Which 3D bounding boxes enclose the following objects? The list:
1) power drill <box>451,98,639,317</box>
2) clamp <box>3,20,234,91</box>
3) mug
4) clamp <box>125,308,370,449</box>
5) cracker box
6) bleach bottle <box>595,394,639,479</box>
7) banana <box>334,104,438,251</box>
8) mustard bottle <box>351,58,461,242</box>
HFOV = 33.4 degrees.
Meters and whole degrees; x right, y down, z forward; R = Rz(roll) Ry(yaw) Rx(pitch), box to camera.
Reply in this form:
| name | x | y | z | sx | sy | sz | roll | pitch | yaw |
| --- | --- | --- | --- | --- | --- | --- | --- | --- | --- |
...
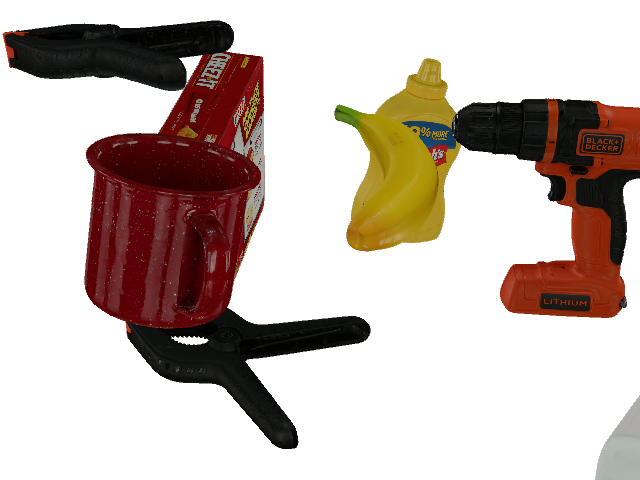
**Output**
| name | x | y | z | sx | sy | sz | roll | pitch | yaw |
| --- | --- | --- | --- | --- | --- | --- | --- | --- | --- |
| power drill | 0.197 | -0.028 | 0.898 | 0.184 | 0.188 | 0.057 | 4 | 28 | 5 |
| clamp | -0.151 | -0.145 | 0.804 | 0.172 | 0.039 | 0.120 | 10 | 22 | 20 |
| mug | -0.078 | 0.000 | 0.570 | 0.093 | 0.081 | 0.117 | -4 | 26 | -33 |
| clamp | -0.070 | 0.091 | 0.917 | 0.210 | 0.036 | 0.164 | 18 | 36 | 25 |
| cracker box | -0.112 | -0.066 | 1.121 | 0.072 | 0.214 | 0.164 | 10 | 46 | 9 |
| bleach bottle | 0.253 | 0.093 | 0.626 | 0.103 | 0.068 | 0.250 | 18 | 30 | 31 |
| banana | 0.047 | -0.041 | 0.726 | 0.069 | 0.037 | 0.198 | 0 | 28 | -2 |
| mustard bottle | 0.095 | -0.093 | 1.097 | 0.096 | 0.192 | 0.058 | 4 | 26 | -13 |
